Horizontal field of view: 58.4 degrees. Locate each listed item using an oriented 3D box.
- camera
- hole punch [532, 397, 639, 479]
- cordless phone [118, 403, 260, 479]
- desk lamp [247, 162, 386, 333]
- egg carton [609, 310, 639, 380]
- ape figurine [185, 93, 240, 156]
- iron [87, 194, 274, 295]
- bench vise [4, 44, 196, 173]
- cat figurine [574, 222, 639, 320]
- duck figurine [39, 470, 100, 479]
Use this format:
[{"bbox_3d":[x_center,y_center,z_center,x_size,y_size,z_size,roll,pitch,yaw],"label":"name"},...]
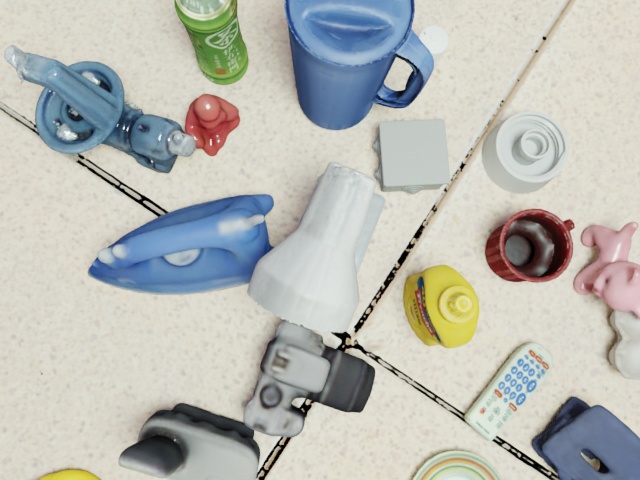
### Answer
[{"bbox_3d":[-0.009,0.179,0.700,0.137,0.101,0.143,20,82,1],"label":"camera"},{"bbox_3d":[0.337,0.265,0.706,0.108,0.091,0.101,44,83,4],"label":"hole punch"},{"bbox_3d":[-0.144,0.252,0.642,0.147,0.185,0.094,14,81,0],"label":"cordless phone"},{"bbox_3d":[0.006,0.002,0.669,0.118,0.213,0.203,22,82,1],"label":"desk lamp"},{"bbox_3d":[0.452,0.132,0.741,0.150,0.069,0.107,5,82,-1],"label":"egg carton"},{"bbox_3d":[-0.144,-0.161,0.748,0.078,0.092,0.076,-17,83,-4],"label":"ape figurine"},{"bbox_3d":[-0.176,0.009,0.697,0.258,0.141,0.119,-13,82,-4],"label":"iron"},{"bbox_3d":[-0.254,-0.163,0.679,0.207,0.219,0.121,2,82,-2],"label":"bench vise"},{"bbox_3d":[0.383,0.038,0.727,0.067,0.117,0.128,11,82,0],"label":"cat figurine"},{"bbox_3d":[-0.309,0.319,0.676,0.104,0.086,0.077,8,82,-1],"label":"duck figurine"}]
